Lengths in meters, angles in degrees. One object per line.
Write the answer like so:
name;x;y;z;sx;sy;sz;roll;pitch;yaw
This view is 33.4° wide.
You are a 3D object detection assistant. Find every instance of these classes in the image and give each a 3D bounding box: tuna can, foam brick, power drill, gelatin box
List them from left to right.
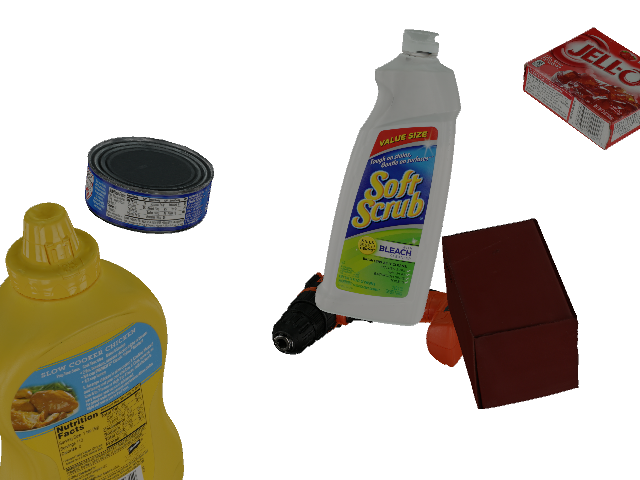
tuna can;-0.117;-0.038;0.731;0.086;0.034;0.086;10;27;-5
power drill;0.062;0.079;1.115;0.188;0.057;0.184;11;29;24
foam brick;0.094;0.035;0.536;0.051;0.053;0.078;-10;40;1
gelatin box;0.206;-0.115;0.790;0.073;0.030;0.089;-29;53;-22

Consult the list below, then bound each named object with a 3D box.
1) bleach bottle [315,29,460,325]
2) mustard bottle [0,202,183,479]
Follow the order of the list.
bleach bottle;0.061;-0.056;0.927;0.102;0.251;0.068;10;16;8
mustard bottle;-0.119;0.066;0.516;0.096;0.192;0.058;-25;42;-30
